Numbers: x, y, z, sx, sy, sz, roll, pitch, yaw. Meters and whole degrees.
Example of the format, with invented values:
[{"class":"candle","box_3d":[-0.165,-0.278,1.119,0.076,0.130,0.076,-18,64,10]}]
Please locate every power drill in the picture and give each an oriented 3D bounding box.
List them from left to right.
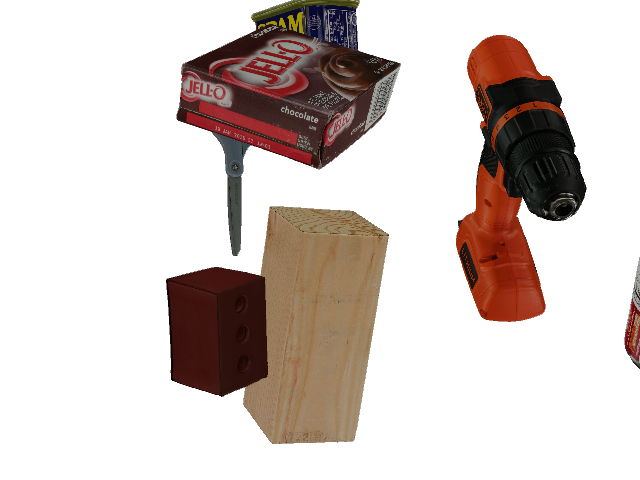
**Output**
[{"class":"power drill","box_3d":[0.143,-0.030,0.779,0.057,0.188,0.184,-3,42,-4]}]

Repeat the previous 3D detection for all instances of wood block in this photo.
[{"class":"wood block","box_3d":[-0.007,0.080,1.017,0.090,0.206,0.091,2,15,-23]}]

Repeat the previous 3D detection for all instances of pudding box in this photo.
[{"class":"pudding box","box_3d":[-0.016,-0.085,0.609,0.090,0.039,0.113,21,27,15]}]

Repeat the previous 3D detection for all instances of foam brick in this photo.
[{"class":"foam brick","box_3d":[-0.073,0.063,0.766,0.051,0.078,0.052,9,17,39]}]

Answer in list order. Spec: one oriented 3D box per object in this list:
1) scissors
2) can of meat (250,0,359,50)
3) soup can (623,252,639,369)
[{"class":"scissors","box_3d":[-0.078,-0.091,1.174,0.096,0.202,0.016,-15,-4,-17]},{"class":"can of meat","box_3d":[-0.011,-0.151,0.885,0.057,0.084,0.102,-5,2,-36]},{"class":"soup can","box_3d":[0.187,0.014,0.510,0.068,0.102,0.068,2,28,-1]}]
